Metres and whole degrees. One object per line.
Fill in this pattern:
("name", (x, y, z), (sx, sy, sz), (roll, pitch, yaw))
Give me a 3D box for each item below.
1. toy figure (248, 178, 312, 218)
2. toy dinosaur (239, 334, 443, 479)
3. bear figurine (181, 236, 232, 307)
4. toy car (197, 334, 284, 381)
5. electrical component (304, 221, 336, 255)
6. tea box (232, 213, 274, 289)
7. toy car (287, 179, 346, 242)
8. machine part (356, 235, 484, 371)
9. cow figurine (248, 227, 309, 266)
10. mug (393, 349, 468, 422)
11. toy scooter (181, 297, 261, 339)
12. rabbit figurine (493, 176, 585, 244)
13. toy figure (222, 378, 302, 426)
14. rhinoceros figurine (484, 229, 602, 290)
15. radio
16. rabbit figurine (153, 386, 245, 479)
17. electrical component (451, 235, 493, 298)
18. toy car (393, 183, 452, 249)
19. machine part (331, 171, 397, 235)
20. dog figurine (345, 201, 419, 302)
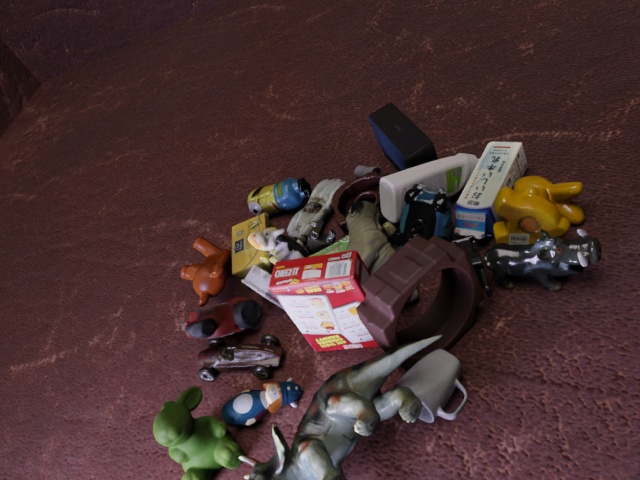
("toy figure", (-0.106, -0.112, 1.400), (0.180, 0.082, 0.089), (-20, 23, 25))
("toy dinosaur", (0.027, 0.286, 0.855), (0.405, 0.131, 0.192), (-51, 38, -7))
("bear figurine", (-0.268, 0.073, 1.240), (0.196, 0.132, 0.120), (-55, -10, -82))
("toy car", (-0.171, 0.242, 1.120), (0.202, 0.053, 0.089), (-9, 43, 27))
("electrical component", (-0.002, -0.003, 1.222), (0.078, 0.102, 0.045), (10, 55, 6))
("tea box", (-0.158, 0.025, 1.308), (0.098, 0.068, 0.170), (-23, 43, 10))
("toy car", (-0.005, -0.078, 1.321), (0.074, 0.056, 0.202), (13, 59, 39))
("machine part", (0.173, 0.107, 0.923), (0.201, 0.201, 0.087), (-42, 38, -10))
("cow figurine", (-0.084, 0.020, 1.192), (0.068, 0.167, 0.098), (11, 58, 45))
("mug", (0.193, 0.236, 0.881), (0.110, 0.080, 0.107), (20, 56, 44))
("toy scooter", (-0.226, 0.174, 1.166), (0.184, 0.075, 0.135), (-13, 0, -44))
("rabbit figurine", (0.412, -0.073, 1.021), (0.163, 0.121, 0.173), (-6, 30, 24))
("toy figure", (-0.109, 0.306, 1.017), (0.154, 0.057, 0.064), (-24, 81, 7))
("rhinoceros figurine", (0.386, 0.029, 0.937), (0.190, 0.112, 0.073), (-7, 44, 37))
("radio", (0.202, -0.218, 1.271), (0.073, 0.131, 0.230), (-29, 41, 3))
("rabbit figurine", (-0.232, 0.342, 0.970), (0.121, 0.170, 0.159), (-30, 42, 2))
("electrical component", (0.284, 0.058, 1.001), (0.048, 0.074, 0.119), (-16, 47, 17))
("toy car", (0.222, -0.036, 1.099), (0.109, 0.161, 0.103), (15, 17, 31))
("machine part", (0.114, -0.081, 1.252), (0.179, 0.056, 0.179), (-16, 45, 17))
("dog figurine", (0.125, 0.021, 1.074), (0.121, 0.172, 0.190), (-39, 30, 59))
